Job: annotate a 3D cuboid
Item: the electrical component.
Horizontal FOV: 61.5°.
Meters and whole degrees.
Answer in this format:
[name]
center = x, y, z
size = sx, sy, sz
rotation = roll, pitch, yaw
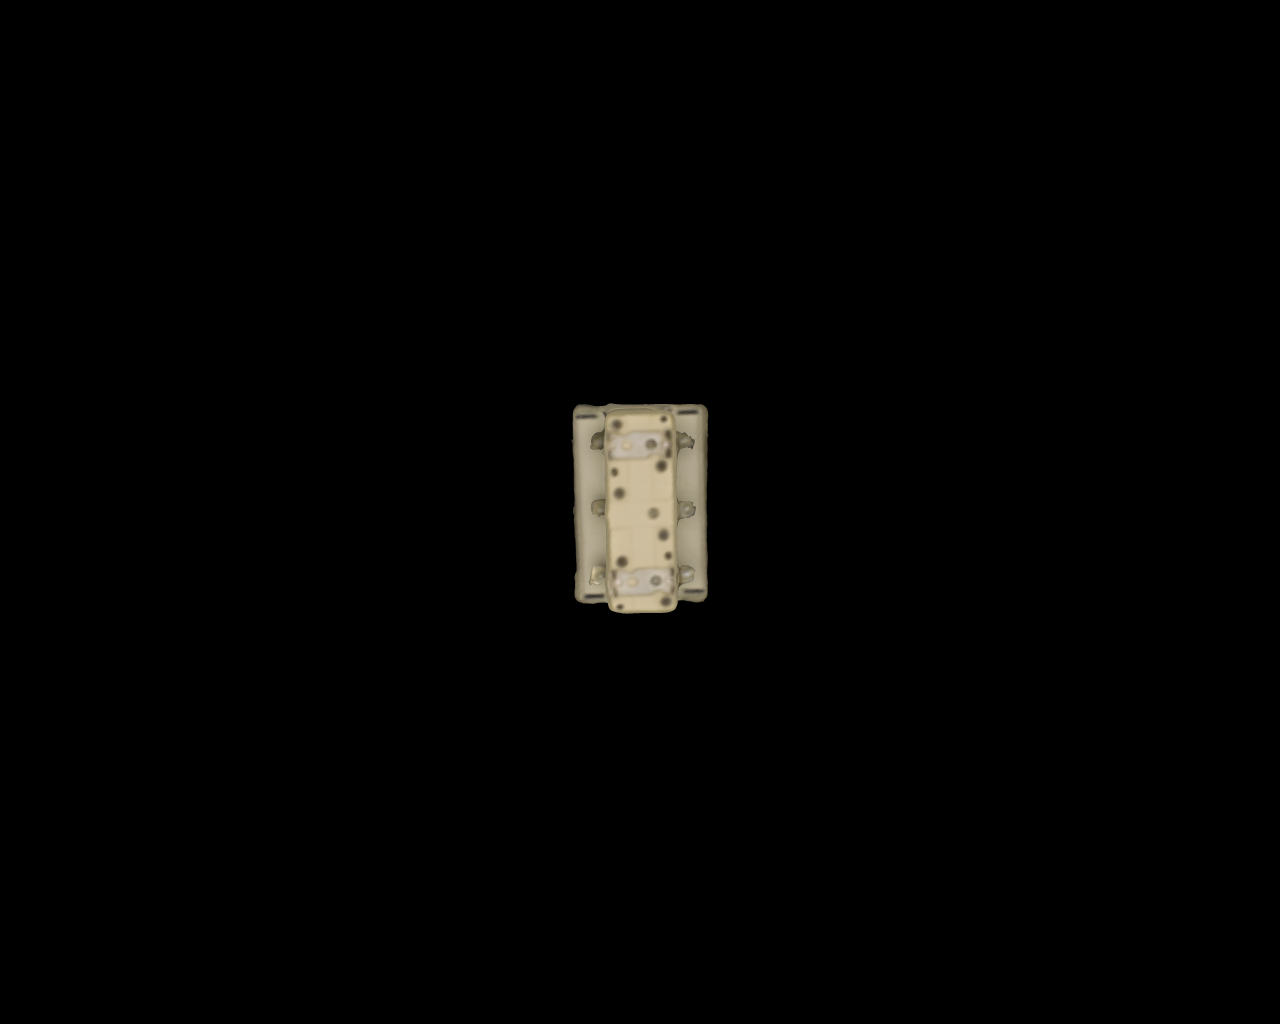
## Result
[electrical component]
center = 0.001, -0.003, 0.650
size = 0.079, 0.121, 0.063
rotation = 0, 8, 0
